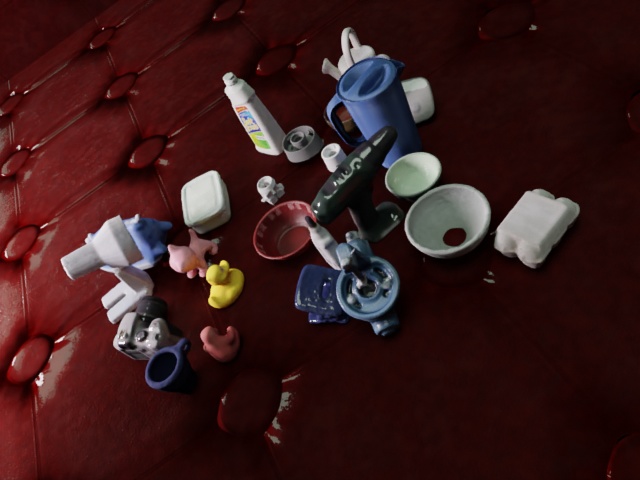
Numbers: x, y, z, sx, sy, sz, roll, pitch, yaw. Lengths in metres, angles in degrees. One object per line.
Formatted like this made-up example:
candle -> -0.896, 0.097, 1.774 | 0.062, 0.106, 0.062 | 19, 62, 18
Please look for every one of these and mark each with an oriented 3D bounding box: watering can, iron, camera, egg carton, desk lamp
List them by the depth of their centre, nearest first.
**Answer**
egg carton -> 0.395, -0.023, 1.049 | 0.107, 0.070, 0.150 | 30, 74, 41
camera -> -0.389, 0.193, 1.302 | 0.142, 0.101, 0.137 | -7, 54, 25
desk lamp -> -0.495, 0.068, 1.378 | 0.203, 0.214, 0.117 | -41, 47, -4
watering can -> 0.090, -0.444, 1.451 | 0.172, 0.195, 0.101 | -22, 48, 13
iron -> -0.519, 0.005, 1.489 | 0.257, 0.142, 0.118 | -16, 50, 18

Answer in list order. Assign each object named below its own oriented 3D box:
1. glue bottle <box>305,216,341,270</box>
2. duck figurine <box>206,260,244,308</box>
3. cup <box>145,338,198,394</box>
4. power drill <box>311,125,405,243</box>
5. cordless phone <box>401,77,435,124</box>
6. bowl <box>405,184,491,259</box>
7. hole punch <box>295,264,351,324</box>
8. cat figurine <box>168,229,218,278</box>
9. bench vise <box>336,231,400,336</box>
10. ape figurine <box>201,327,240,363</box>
glue bottle -> 0.011, 0.004, 1.171 | 0.037, 0.174, 0.077 | -44, 47, -7
duck figurine -> -0.226, 0.096, 1.294 | 0.077, 0.086, 0.105 | 11, 62, 35
cup -> -0.292, 0.269, 1.194 | 0.091, 0.095, 0.118 | 18, 67, 38
power drill -> 0.096, -0.097, 1.176 | 0.230, 0.209, 0.075 | -42, 47, -5
cordless phone -> 0.180, -0.352, 1.337 | 0.147, 0.186, 0.094 | -15, 50, 19
bowl -> 0.257, -0.025, 1.123 | 0.167, 0.075, 0.167 | -15, 50, 19
hole punch -> 0.013, 0.105, 1.150 | 0.100, 0.091, 0.108 | -5, 54, 26
cat figurine -> -0.312, 0.034, 1.368 | 0.067, 0.118, 0.128 | -5, 54, 27
bench vise -> 0.064, 0.057, 1.069 | 0.121, 0.220, 0.206 | -38, 47, -1
ape figurine -> -0.214, 0.211, 1.196 | 0.077, 0.092, 0.076 | -21, 49, 14
